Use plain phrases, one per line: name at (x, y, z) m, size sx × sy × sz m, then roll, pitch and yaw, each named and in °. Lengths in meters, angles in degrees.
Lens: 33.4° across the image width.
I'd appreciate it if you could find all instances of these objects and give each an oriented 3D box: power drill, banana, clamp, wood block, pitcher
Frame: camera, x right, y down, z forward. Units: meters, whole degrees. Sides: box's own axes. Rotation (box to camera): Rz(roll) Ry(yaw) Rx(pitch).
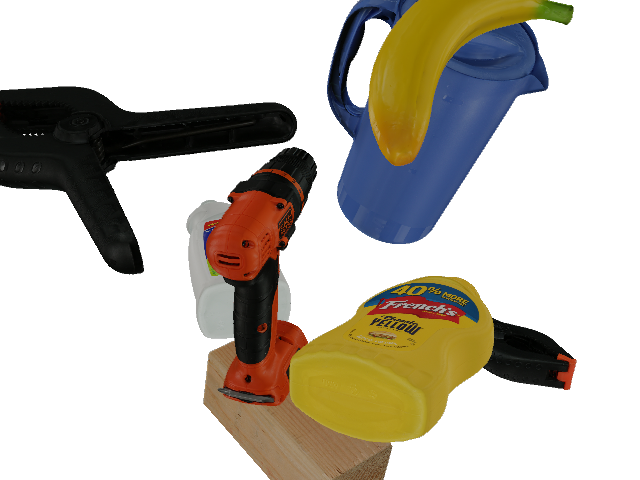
power drill at (-0.044, 0.030, 0.909) m, size 0.057 × 0.188 × 0.184 m, roll 7°, pitch 30°, yaw 17°
banana at (0.074, -0.112, 0.609) m, size 0.070 × 0.037 × 0.197 m, roll 30°, pitch 51°, yaw 22°
clamp at (0.158, 0.090, 0.993) m, size 0.172 × 0.039 × 0.120 m, roll 20°, pitch 31°, yaw 22°
wood block at (-0.029, 0.197, 1.151) m, size 0.090 × 0.090 × 0.206 m, roll -23°, pitch 50°, yaw -33°
pitcher at (0.089, -0.115, 1.011) m, size 0.144 × 0.149 × 0.243 m, roll -11°, pitch -35°, yaw -29°
clamp at (-0.130, -0.059, 0.639) m, size 0.210 × 0.036 × 0.164 m, roll 22°, pitch 42°, yaw 31°

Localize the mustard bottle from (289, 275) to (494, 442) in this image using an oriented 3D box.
mustard bottle at (0.064, 0.068, 0.723) m, size 0.096 × 0.058 × 0.191 m, roll 9°, pitch 21°, yaw 27°

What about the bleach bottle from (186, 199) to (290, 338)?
bleach bottle at (-0.109, 0.017, 1.196) m, size 0.102 × 0.068 × 0.251 m, roll -6°, pitch 27°, yaw -15°
